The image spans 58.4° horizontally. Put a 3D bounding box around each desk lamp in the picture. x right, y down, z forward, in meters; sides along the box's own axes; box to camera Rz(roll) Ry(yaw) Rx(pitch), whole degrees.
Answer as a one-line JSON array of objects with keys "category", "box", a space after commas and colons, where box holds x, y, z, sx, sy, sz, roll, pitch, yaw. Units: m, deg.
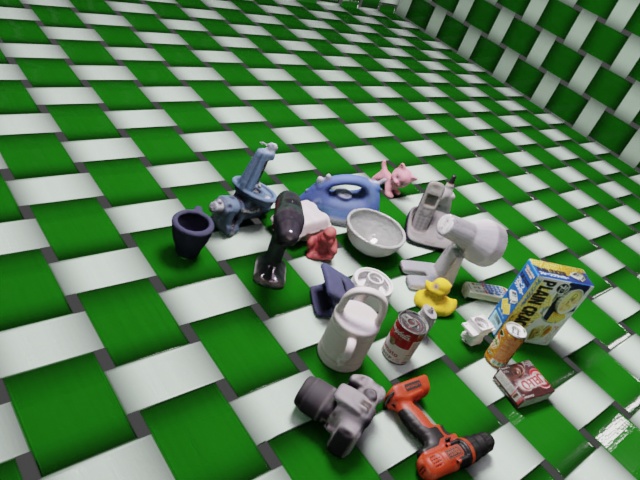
[{"category": "desk lamp", "box": [0.341, 0.031, 1.452, 0.204, 0.213, 0.117, 7, 38, -21]}]

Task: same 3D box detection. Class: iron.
[{"category": "iron", "box": [0.057, -0.126, 1.569, 0.259, 0.141, 0.118, 6, 38, -22]}]

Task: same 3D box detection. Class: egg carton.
[{"category": "egg carton", "box": [-0.049, -0.046, 1.468, 0.151, 0.069, 0.107, -19, 52, -44]}]

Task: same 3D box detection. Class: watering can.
[{"category": "watering can", "box": [0.069, 0.161, 1.148, 0.101, 0.194, 0.172, 7, 37, -20]}]

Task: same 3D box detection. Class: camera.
[{"category": "camera", "box": [0.034, 0.291, 1.038, 0.136, 0.101, 0.143, 31, 36, 12]}]

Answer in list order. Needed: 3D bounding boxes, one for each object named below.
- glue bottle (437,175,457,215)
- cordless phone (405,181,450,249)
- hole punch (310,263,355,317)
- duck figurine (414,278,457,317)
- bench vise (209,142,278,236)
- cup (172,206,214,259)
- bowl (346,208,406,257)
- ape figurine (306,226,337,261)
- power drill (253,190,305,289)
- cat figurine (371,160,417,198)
[{"category": "glue bottle", "box": [0.365, -0.121, 1.702, 0.078, 0.173, 0.037, 11, 36, -15]}, {"category": "cordless phone", "box": [0.328, -0.072, 1.607, 0.148, 0.185, 0.094, 13, 36, -13]}, {"category": "hole punch", "box": [0.040, 0.113, 1.286, 0.101, 0.091, 0.108, 8, 37, -19]}, {"category": "duck figurine", "box": [0.292, 0.133, 1.402, 0.104, 0.086, 0.077, 21, 35, -2]}, {"category": "bench vise", "box": [-0.167, -0.120, 1.371, 0.121, 0.220, 0.208, 26, 35, 5]}, {"category": "cup", "box": [-0.287, -0.014, 1.274, 0.092, 0.095, 0.117, 14, 36, -11]}, {"category": "bowl", "box": [0.138, -0.007, 1.513, 0.167, 0.075, 0.167, 15, 36, -11]}, {"category": "ape figurine", "box": [0.013, 0.005, 1.414, 0.077, 0.092, 0.076, 36, 37, 19]}, {"category": "power drill", "box": [-0.085, 0.001, 1.264, 0.076, 0.208, 0.229, 14, 36, -11]}, {"category": "cat figurine", "box": [0.233, -0.199, 1.783, 0.127, 0.118, 0.067, 41, 39, 25]}]
